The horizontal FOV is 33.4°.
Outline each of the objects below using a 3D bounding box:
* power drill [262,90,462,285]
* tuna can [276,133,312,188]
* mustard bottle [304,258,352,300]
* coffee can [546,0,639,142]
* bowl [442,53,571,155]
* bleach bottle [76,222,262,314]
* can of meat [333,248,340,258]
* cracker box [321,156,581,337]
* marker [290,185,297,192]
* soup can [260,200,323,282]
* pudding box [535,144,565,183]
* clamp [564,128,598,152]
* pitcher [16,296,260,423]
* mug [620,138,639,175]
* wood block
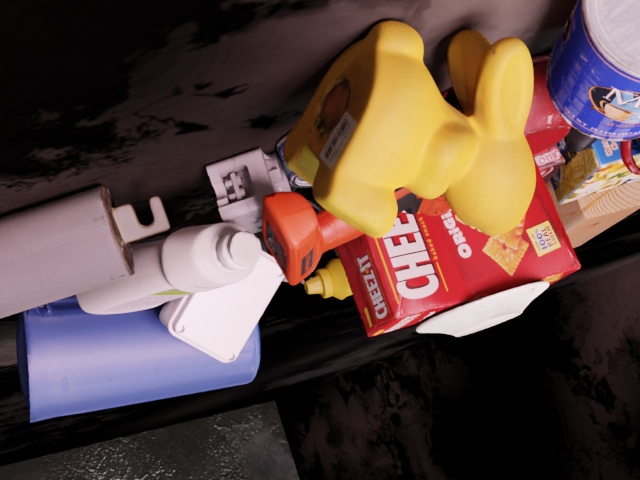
[{"bbox_3d":[0.047,-0.041,0.858,0.187,0.057,0.184,-25,161,-12],"label":"power drill"},{"bbox_3d":[0.009,-0.075,0.887,0.086,0.034,0.086,-18,169,-4],"label":"tuna can"},{"bbox_3d":[0.070,0.042,1.478,0.191,0.058,0.096,-15,173,-16],"label":"mustard bottle"},{"bbox_3d":[0.221,-0.137,0.746,0.103,0.103,0.140,-18,169,-2],"label":"coffee can"},{"bbox_3d":[0.167,-0.105,0.940,0.162,0.055,0.162,-17,168,-4],"label":"bowl"},{"bbox_3d":[-0.122,0.021,0.925,0.102,0.068,0.251,-9,178,-36],"label":"bleach bottle"},{"bbox_3d":[0.066,-0.016,1.107,0.101,0.057,0.084,-3,130,-56],"label":"can of meat"},{"bbox_3d":[0.122,-0.016,1.014,0.213,0.164,0.072,-13,165,-27],"label":"cracker box"},{"bbox_3d":[-0.032,-0.050,0.982,0.020,0.020,0.121,-14,169,-19],"label":"marker"},{"bbox_3d":[-0.028,0.002,1.111,0.068,0.068,0.102,-16,169,-10],"label":"soup can"},{"bbox_3d":[0.217,-0.073,1.210,0.090,0.039,0.113,-17,168,-8],"label":"pudding box"},{"bbox_3d":[0.288,-0.149,0.898,0.164,0.036,0.210,-36,168,-6],"label":"clamp"},{"bbox_3d":[-0.189,0.101,1.105,0.242,0.145,0.149,-5,171,-17],"label":"pitcher"},{"bbox_3d":[0.336,-0.109,1.028,0.117,0.081,0.093,-32,-154,-10],"label":"mug"},{"bbox_3d":[0.322,-0.049,1.364,0.090,0.090,0.206,-14,168,-14],"label":"wood block"}]
